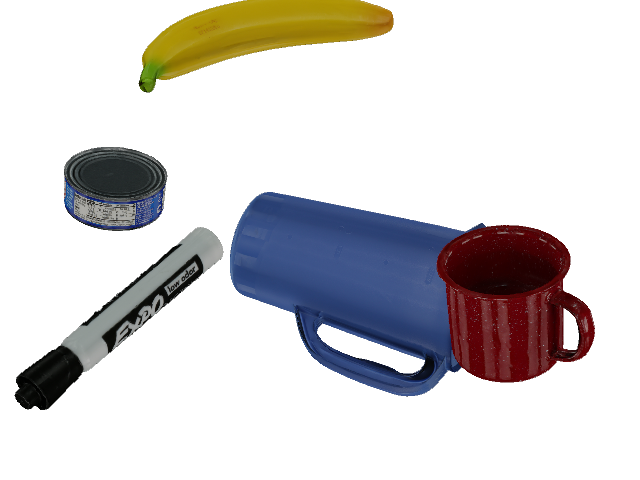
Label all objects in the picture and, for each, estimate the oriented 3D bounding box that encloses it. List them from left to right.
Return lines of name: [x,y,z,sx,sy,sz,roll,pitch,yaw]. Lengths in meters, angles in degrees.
tuna can: [-0.174,-0.044,0.904,0.086,0.034,0.086,7,33,-5]
marker: [-0.088,0.034,0.476,0.020,0.020,0.121,0,33,44]
banana: [-0.046,-0.144,0.761,0.197,0.037,0.070,-20,52,-20]
pitcher: [0.036,0.040,1.026,0.243,0.145,0.149,15,20,19]
mug: [0.142,0.050,0.760,0.117,0.081,0.093,19,41,37]
